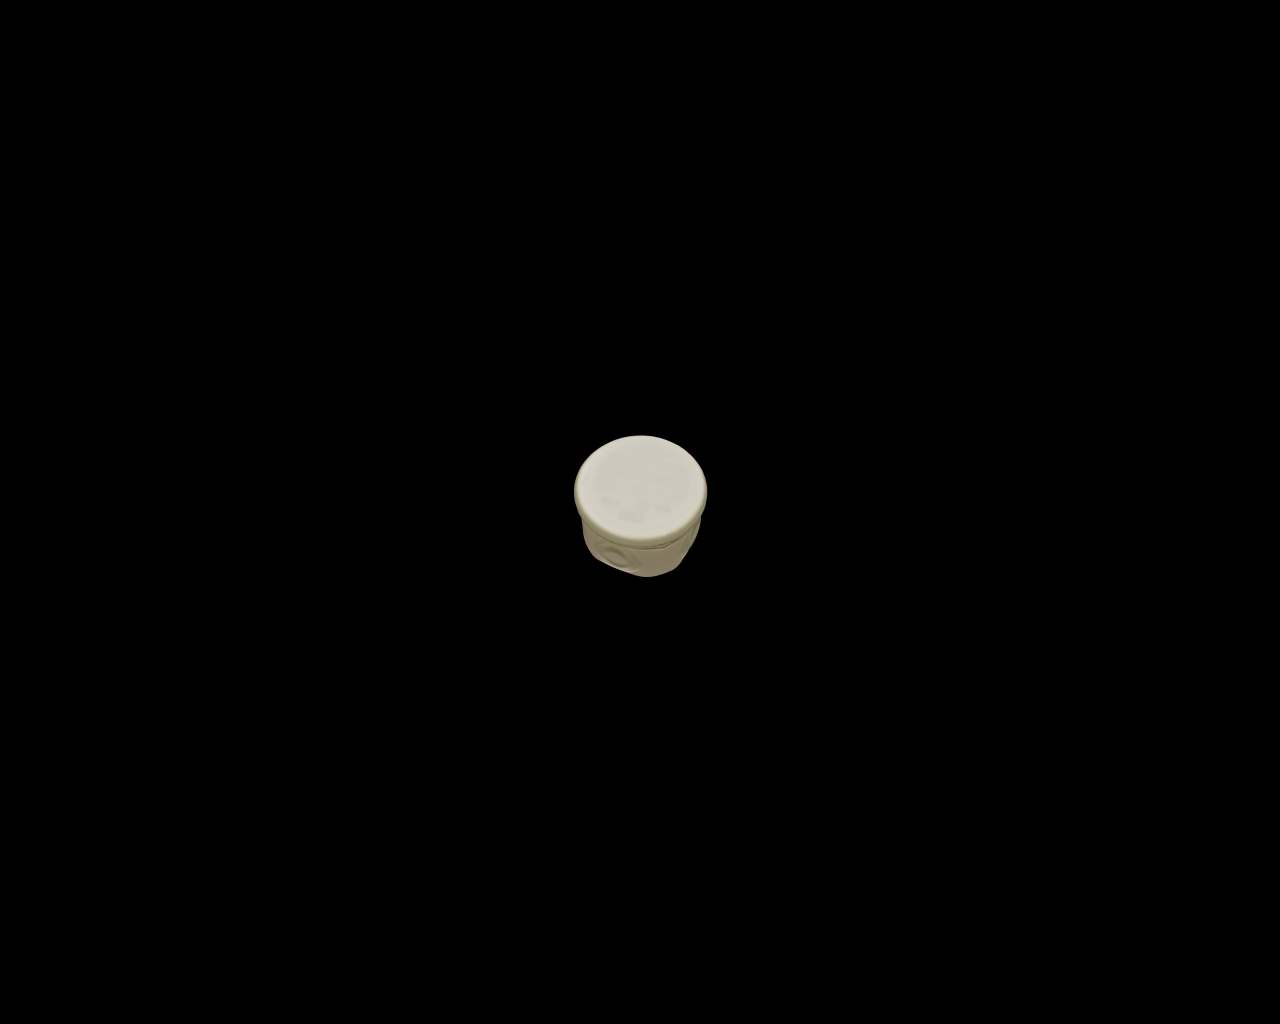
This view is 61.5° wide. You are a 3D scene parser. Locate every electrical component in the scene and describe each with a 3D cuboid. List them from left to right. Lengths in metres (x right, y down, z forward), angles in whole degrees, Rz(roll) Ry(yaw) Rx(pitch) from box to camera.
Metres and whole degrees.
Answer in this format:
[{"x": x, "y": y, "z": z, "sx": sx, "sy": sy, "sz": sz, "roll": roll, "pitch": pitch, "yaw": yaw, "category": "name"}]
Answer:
[{"x": 0.001, "y": -0.003, "z": 0.650, "sx": 0.080, "sy": 0.080, "sz": 0.050, "roll": 0, "pitch": -34, "yaw": 0, "category": "electrical component"}]
